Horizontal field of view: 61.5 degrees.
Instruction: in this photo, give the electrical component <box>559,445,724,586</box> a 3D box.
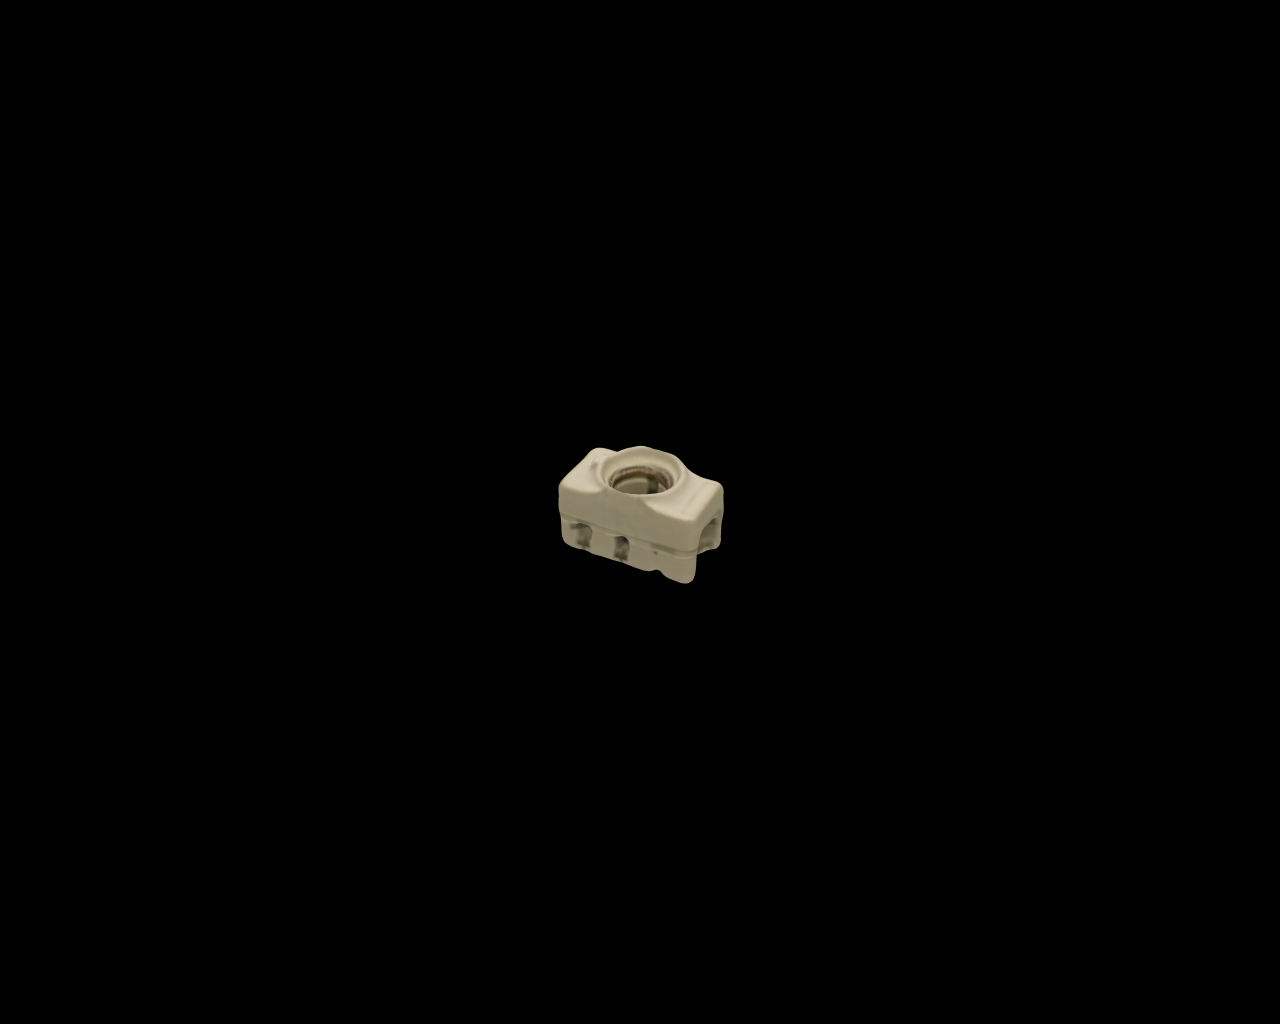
[{"bbox_3d":[0.001,-0.003,0.650,0.089,0.055,0.050,17,40,22],"label":"electrical component"}]
